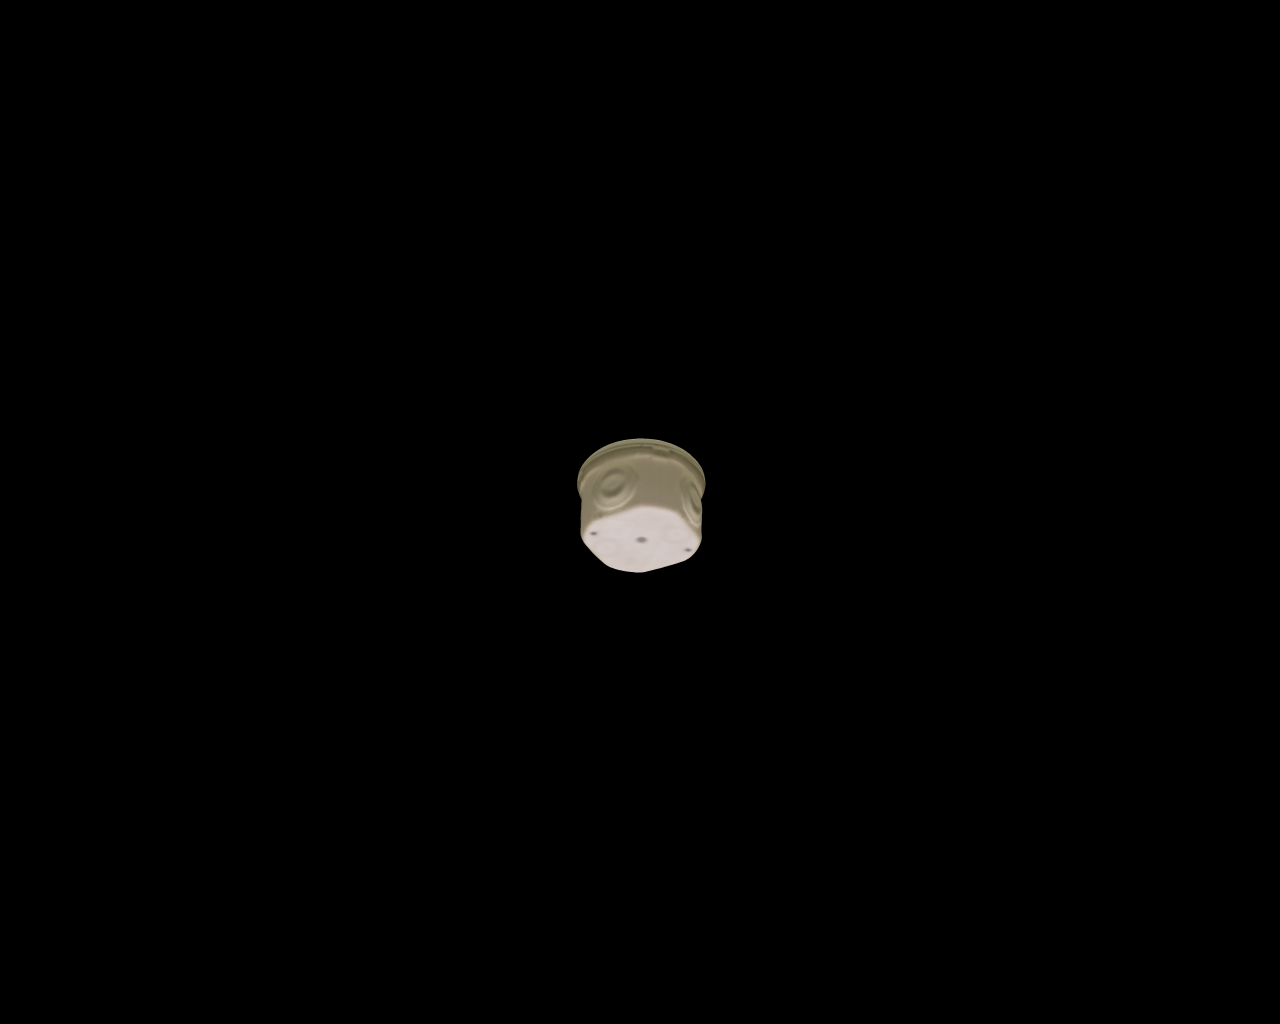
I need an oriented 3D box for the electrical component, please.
[{"bbox_3d":[0.001,-0.003,0.650,0.080,0.051,0.080,0,-37,0],"label":"electrical component"}]
